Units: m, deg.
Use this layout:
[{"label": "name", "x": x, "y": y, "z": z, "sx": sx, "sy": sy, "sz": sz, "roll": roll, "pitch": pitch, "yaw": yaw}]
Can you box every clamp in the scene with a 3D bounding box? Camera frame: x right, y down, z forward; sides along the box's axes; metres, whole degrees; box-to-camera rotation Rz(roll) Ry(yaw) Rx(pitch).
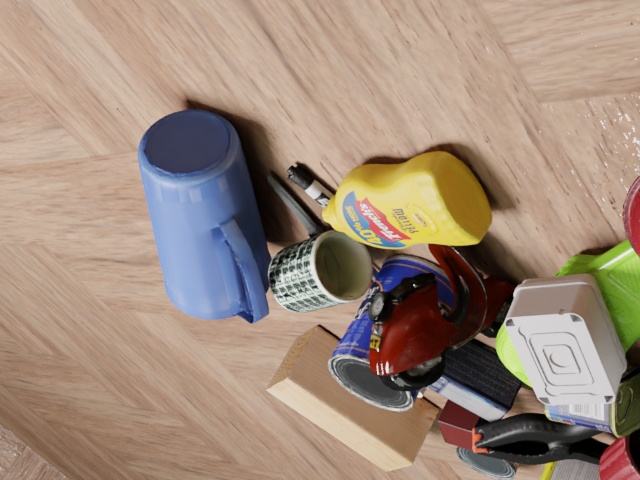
[{"label": "clamp", "x": 0.282, "y": 0.224, "z": 1.228, "sx": 0.210, "sy": 0.036, "sz": 0.164, "roll": 1, "pitch": 142, "yaw": 7}]

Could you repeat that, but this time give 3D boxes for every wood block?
[{"label": "wood block", "x": 0.043, "y": 0.218, "z": 1.453, "sx": 0.206, "sy": 0.090, "sz": 0.090, "roll": 35, "pitch": 153, "yaw": -8}]

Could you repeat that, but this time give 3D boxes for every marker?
[{"label": "marker", "x": 0.013, "y": -0.039, "z": 1.145, "sx": 0.121, "sy": 0.020, "sz": 0.020, "roll": 40, "pitch": 151, "yaw": -15}]

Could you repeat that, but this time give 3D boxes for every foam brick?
[{"label": "foam brick", "x": 0.188, "y": 0.213, "z": 1.318, "sx": 0.051, "sy": 0.078, "sz": 0.053, "roll": 14, "pitch": 148, "yaw": 32}]

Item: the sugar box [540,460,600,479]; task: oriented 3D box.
[{"label": "sugar box", "x": 0.357, "y": 0.309, "z": 1.290, "sx": 0.176, "sy": 0.093, "sz": 0.048, "roll": 27, "pitch": 153, "yaw": 9}]

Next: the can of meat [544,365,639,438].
[{"label": "can of meat", "x": 0.294, "y": 0.161, "z": 1.110, "sx": 0.084, "sy": 0.101, "sz": 0.057, "roll": 6, "pitch": 103, "yaw": 44}]

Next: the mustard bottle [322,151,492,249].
[{"label": "mustard bottle", "x": 0.071, "y": -0.033, "z": 1.055, "sx": 0.192, "sy": 0.058, "sz": 0.096, "roll": -5, "pitch": 133, "yaw": 49}]

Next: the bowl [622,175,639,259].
[{"label": "bowl", "x": 0.317, "y": 0.005, "z": 0.843, "sx": 0.162, "sy": 0.055, "sz": 0.162, "roll": 16, "pitch": 137, "yaw": 16}]

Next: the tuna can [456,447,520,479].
[{"label": "tuna can", "x": 0.229, "y": 0.288, "z": 1.443, "sx": 0.086, "sy": 0.033, "sz": 0.086, "roll": 24, "pitch": 151, "yaw": 14}]

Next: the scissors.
[{"label": "scissors", "x": -0.008, "y": 0.002, "z": 1.233, "sx": 0.201, "sy": 0.016, "sz": 0.096, "roll": 41, "pitch": 149, "yaw": -17}]

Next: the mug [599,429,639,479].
[{"label": "mug", "x": 0.362, "y": 0.249, "z": 1.143, "sx": 0.117, "sy": 0.093, "sz": 0.082, "roll": 38, "pitch": 147, "yaw": 11}]

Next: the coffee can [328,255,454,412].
[{"label": "coffee can", "x": 0.085, "y": 0.101, "z": 1.171, "sx": 0.103, "sy": 0.140, "sz": 0.103, "roll": 24, "pitch": 151, "yaw": 14}]

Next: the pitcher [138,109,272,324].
[{"label": "pitcher", "x": -0.122, "y": -0.021, "z": 1.189, "sx": 0.149, "sy": 0.145, "sz": 0.243, "roll": 7, "pitch": 144, "yaw": 10}]
